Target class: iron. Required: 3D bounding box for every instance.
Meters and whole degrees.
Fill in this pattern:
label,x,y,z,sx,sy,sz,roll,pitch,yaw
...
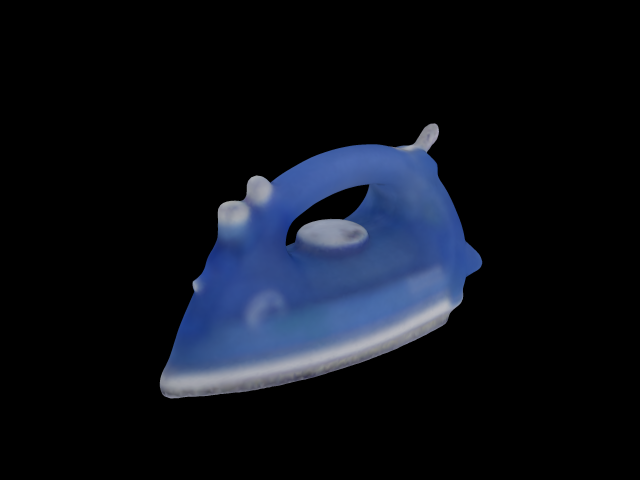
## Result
label,x,y,z,sx,sy,sz,roll,pitch,yaw
iron,0.004,0.001,0.400,0.259,0.141,0.118,-17,26,-38
